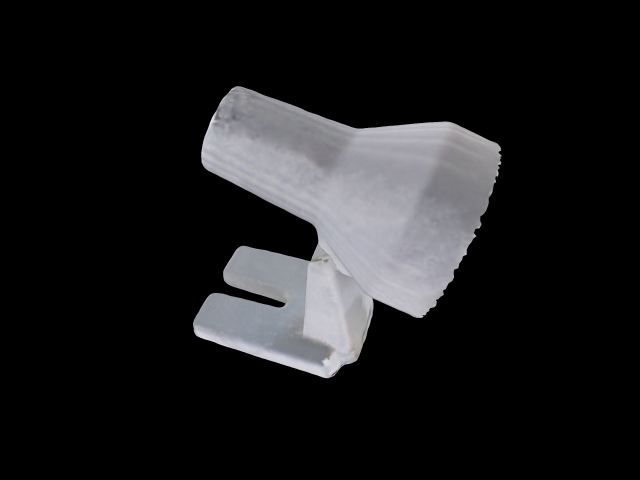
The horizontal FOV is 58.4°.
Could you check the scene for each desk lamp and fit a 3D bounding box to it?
[{"bbox_3d":[0.004,0.001,0.400,0.203,0.214,0.118,13,47,13],"label":"desk lamp"}]
